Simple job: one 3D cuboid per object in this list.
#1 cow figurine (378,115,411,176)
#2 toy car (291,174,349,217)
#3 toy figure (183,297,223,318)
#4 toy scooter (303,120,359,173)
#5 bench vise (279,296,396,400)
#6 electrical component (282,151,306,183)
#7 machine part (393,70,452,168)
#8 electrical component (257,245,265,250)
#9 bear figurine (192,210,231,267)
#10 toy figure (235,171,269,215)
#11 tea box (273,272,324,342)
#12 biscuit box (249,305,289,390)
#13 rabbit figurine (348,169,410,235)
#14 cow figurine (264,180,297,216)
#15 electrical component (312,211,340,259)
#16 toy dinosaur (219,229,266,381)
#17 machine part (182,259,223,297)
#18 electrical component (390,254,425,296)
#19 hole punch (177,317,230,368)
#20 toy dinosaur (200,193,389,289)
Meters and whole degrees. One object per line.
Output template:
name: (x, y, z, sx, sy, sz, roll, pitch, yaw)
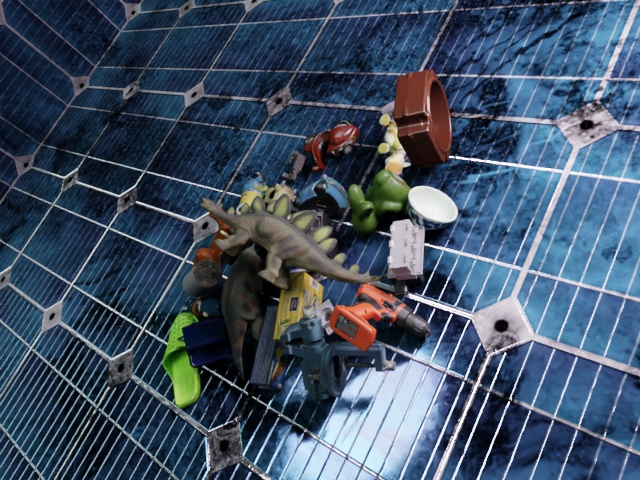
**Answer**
cow figurine: (0.200, -0.238, 1.406, 0.068, 0.098, 0.167, -2, 80, 27)
toy car: (0.007, -0.115, 1.453, 0.162, 0.109, 0.103, -23, 28, 35)
toy figure: (-0.323, 0.189, 1.506, 0.155, 0.064, 0.057, -3, 98, 39)
toy scooter: (0.028, -0.261, 1.539, 0.184, 0.075, 0.135, -13, 55, 31)
bench vise: (0.041, 0.241, 1.149, 0.241, 0.129, 0.223, -2, 95, 22)
electrical component: (-0.077, -0.216, 1.589, 0.078, 0.045, 0.102, 137, 155, -76)
machine part: (0.257, -0.295, 1.315, 0.087, 0.200, 0.201, -5, 59, 29)
electrical component: (-0.181, 0.001, 1.523, 0.094, 0.063, 0.021, 27, 79, 43)
bear figurine: (-0.310, 0.018, 1.562, 0.196, 0.131, 0.120, -44, 46, -5)
toy figure: (-0.196, -0.116, 1.597, 0.089, 0.082, 0.180, 16, 54, -5)
tea box: (-0.049, 0.175, 1.300, 0.068, 0.098, 0.169, -9, 56, 30)
biscuit box: (-0.111, 0.260, 1.313, 0.063, 0.059, 0.202, -5, 60, 33)
rabbit figurine: (0.140, -0.079, 1.313, 0.170, 0.159, 0.121, -51, 55, 18)
cow figurine: (-0.112, -0.082, 1.516, 0.127, 0.085, 0.195, -40, 45, 15)
electrical component: (-0.003, -0.004, 1.356, 0.058, 0.134, 0.115, -14, 56, 25)
toy dinosaur: (-0.195, 0.131, 1.364, 0.131, 0.192, 0.405, -15, 53, 29)
machine part: (-0.319, 0.105, 1.449, 0.243, 0.079, 0.079, -32, 38, 61)
electrical component: (0.197, 0.078, 1.224, 0.075, 0.047, 0.119, -13, 56, 28)
hole punch: (-0.299, 0.253, 1.397, 0.142, 0.092, 0.116, -16, 51, -14)
toy dinosaur: (-0.074, 0.011, 1.247, 0.472, 0.105, 0.198, 31, 87, 9)
